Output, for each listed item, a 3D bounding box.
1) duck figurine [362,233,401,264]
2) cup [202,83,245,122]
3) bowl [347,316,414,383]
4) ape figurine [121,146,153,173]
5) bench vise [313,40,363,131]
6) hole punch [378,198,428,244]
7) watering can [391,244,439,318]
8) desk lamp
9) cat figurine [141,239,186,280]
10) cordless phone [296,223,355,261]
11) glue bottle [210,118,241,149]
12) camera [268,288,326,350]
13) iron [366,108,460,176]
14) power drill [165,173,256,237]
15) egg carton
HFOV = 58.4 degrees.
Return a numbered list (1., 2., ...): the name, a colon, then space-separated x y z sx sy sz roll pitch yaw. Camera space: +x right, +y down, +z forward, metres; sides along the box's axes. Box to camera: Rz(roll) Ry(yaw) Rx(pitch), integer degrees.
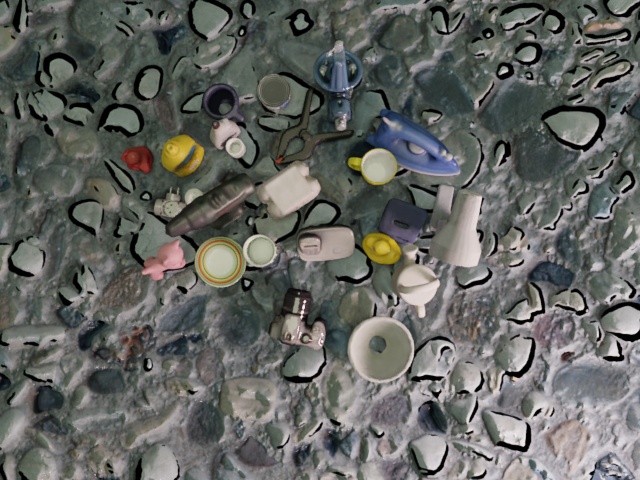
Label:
1. duck figurine: 0.159 0.022 1.453 0.104 0.086 0.077 30 90 0
2. cup: -0.234 -0.333 1.450 0.118 0.095 0.092 37 90 0
3. bowl: 0.151 0.272 1.457 0.167 0.074 0.167 0 89 0
4. ape figurine: -0.464 -0.205 1.450 0.076 0.092 0.078 -42 89 0
5. bench vise: 0.057 -0.383 1.389 0.121 0.219 0.207 -21 89 0
6. hole punch: 0.209 -0.046 1.451 0.108 0.091 0.101 21 89 0
7. watering can: 0.231 0.101 1.399 0.101 0.194 0.173 -33 89 0
8. desk lamp: 0.330 -0.039 1.391 0.118 0.213 0.203 11 89 0
9. cat figurine: -0.391 0.051 1.435 0.128 0.117 0.067 -31 89 0
10. cordless phone: 0.013 0.005 1.403 0.147 0.185 0.094 -8 89 0
11. glue bottle: -0.242 -0.271 1.411 0.078 0.173 0.037 -40 89 0
12. camera: -0.049 0.197 1.444 0.143 0.100 0.137 12 89 0
13. iron: 0.250 -0.237 1.428 0.258 0.141 0.119 27 89 0
14. power drill: -0.254 -0.075 1.391 0.229 0.208 0.075 -35 89 0
15. egg carton: -0.079 -0.126 1.462 0.150 0.069 0.107 -36 90 0
